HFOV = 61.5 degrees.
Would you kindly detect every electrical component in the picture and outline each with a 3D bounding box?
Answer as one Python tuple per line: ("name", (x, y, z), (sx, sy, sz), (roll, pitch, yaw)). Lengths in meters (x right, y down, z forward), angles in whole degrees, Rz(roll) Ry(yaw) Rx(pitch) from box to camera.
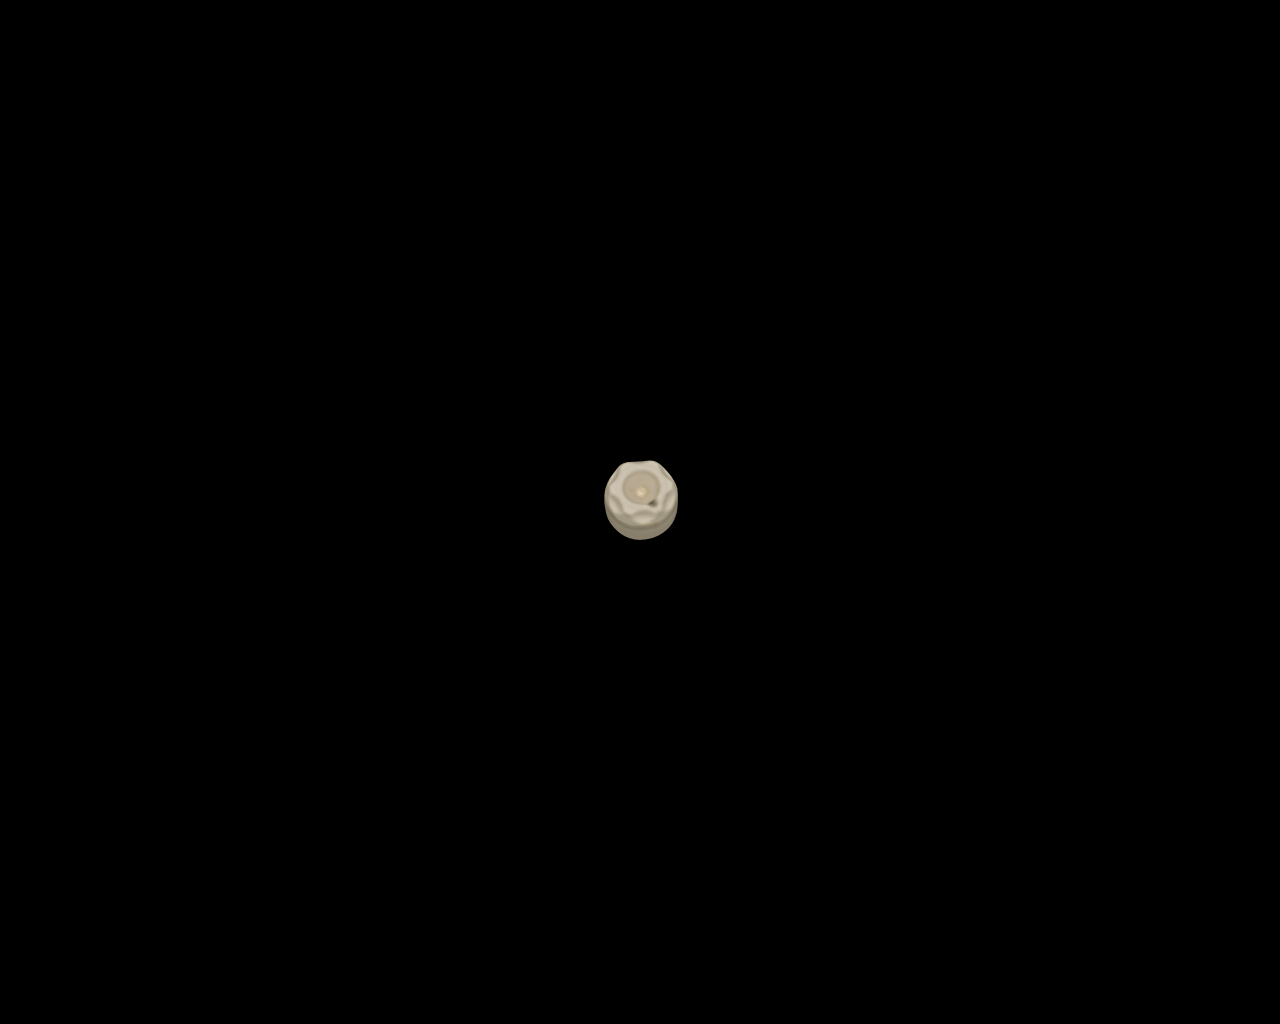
("electrical component", (0.001, -0.003, 0.650), (0.043, 0.043, 0.062), (0, -24, 0))
